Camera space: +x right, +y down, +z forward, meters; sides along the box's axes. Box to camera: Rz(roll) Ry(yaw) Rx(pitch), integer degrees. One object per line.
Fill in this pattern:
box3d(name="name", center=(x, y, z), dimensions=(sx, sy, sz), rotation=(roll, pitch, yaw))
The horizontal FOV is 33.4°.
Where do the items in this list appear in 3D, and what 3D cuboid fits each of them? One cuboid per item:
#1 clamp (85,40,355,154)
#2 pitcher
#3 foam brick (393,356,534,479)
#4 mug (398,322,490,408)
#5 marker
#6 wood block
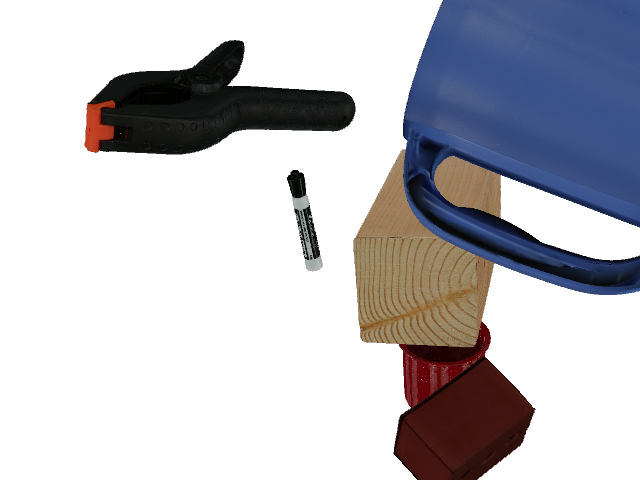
box3d(name="clamp", center=(-0.076, -0.090, 0.663), dimensions=(0.171, 0.039, 0.120), rotation=(-11, 29, -36))
box3d(name="pitcher", center=(0.166, -0.055, 0.524), dimensions=(0.243, 0.149, 0.144), rotation=(26, 38, 11))
box3d(name="foam brick", center=(0.094, 0.126, 0.707), dimensions=(0.078, 0.053, 0.051), rotation=(-32, 59, -24))
box3d(name="mug", center=(0.133, 0.123, 1.095), dimensions=(0.093, 0.081, 0.117), rotation=(19, 39, 31))
box3d(name="marker", center=(-0.017, -0.022, 1.166), dimensions=(0.020, 0.121, 0.020), rotation=(-9, 29, 5))
box3d(name="wood block", center=(0.094, -0.002, 0.873), dimensions=(0.091, 0.090, 0.206), rotation=(1, 23, 14))
